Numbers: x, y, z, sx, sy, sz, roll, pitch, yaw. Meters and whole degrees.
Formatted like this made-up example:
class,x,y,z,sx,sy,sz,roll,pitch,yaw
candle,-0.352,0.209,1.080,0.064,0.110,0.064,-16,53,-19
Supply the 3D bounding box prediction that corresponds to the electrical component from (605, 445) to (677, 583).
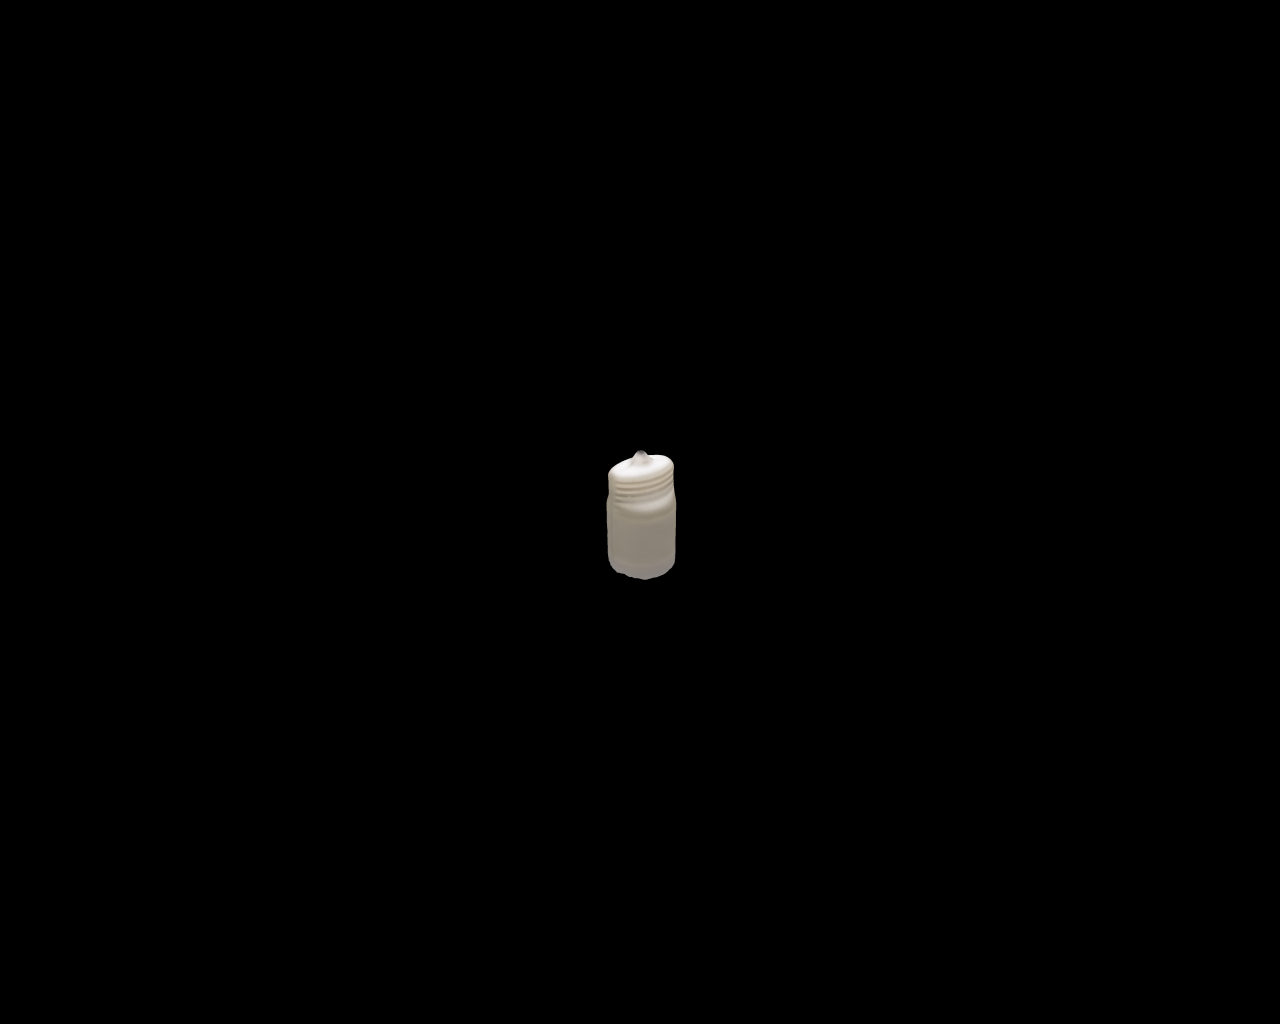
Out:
class,x,y,z,sx,sy,sz,roll,pitch,yaw
electrical component,0.001,-0.003,0.650,0.043,0.080,0.043,0,31,0
